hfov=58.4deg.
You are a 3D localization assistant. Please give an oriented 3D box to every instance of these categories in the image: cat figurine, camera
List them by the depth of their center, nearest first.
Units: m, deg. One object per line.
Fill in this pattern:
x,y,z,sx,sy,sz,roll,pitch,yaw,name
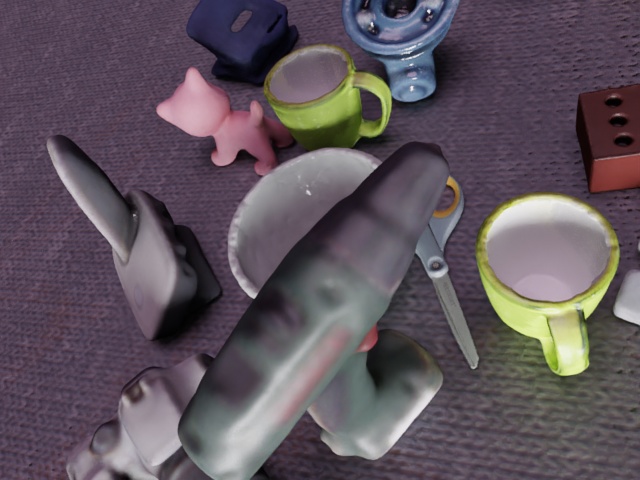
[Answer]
-0.110,0.177,0.442,0.143,0.101,0.136,-42,54,-7,camera
-0.108,-0.136,0.629,0.127,0.118,0.067,11,64,27,cat figurine

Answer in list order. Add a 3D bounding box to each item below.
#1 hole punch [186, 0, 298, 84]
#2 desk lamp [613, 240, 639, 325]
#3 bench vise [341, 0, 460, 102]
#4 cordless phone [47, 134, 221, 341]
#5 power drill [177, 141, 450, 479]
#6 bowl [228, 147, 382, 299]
-0.096,-0.267,0.724,0.100,0.091,0.109,18,67,30,hole punch
0.294,0.003,0.324,0.202,0.214,0.118,20,68,30,desk lamp
0.066,-0.280,0.589,0.121,0.220,0.207,-22,54,7,bench vise
-0.185,-0.003,0.533,0.094,0.185,0.147,-38,53,-4,cordless phone
0.020,0.070,0.392,0.075,0.209,0.230,35,76,35,power drill
0.005,0.002,0.525,0.167,0.075,0.167,-10,56,15,bowl
